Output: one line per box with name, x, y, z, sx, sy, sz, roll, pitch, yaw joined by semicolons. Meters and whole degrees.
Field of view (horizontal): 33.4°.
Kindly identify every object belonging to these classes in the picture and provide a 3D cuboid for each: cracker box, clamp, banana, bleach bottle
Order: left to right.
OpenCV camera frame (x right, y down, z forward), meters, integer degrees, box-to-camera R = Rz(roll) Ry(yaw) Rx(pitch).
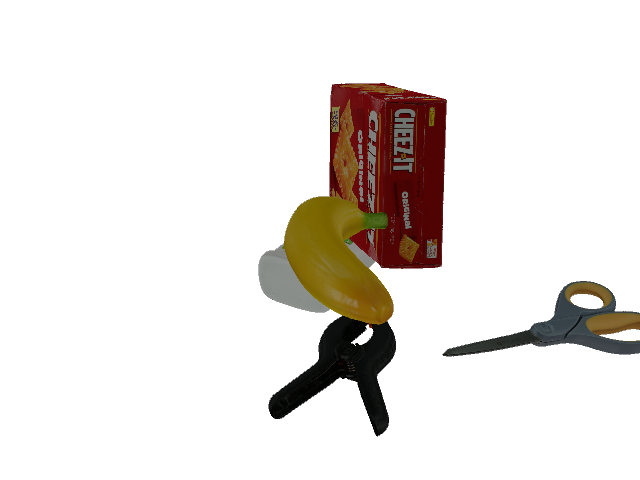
banana;0.010;0.004;0.681;0.069;0.037;0.197;1;19;3
bleach bottle;0.032;-0.005;1.329;0.103;0.068;0.250;16;36;26
clamp;0.037;0.127;1.066;0.120;0.039;0.171;17;48;23
cracker box;0.064;-0.074;1.106;0.072;0.164;0.214;-3;13;-11

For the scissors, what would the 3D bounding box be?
scissors;0.180;0.064;0.868;0.201;0.016;0.096;2;32;-16
